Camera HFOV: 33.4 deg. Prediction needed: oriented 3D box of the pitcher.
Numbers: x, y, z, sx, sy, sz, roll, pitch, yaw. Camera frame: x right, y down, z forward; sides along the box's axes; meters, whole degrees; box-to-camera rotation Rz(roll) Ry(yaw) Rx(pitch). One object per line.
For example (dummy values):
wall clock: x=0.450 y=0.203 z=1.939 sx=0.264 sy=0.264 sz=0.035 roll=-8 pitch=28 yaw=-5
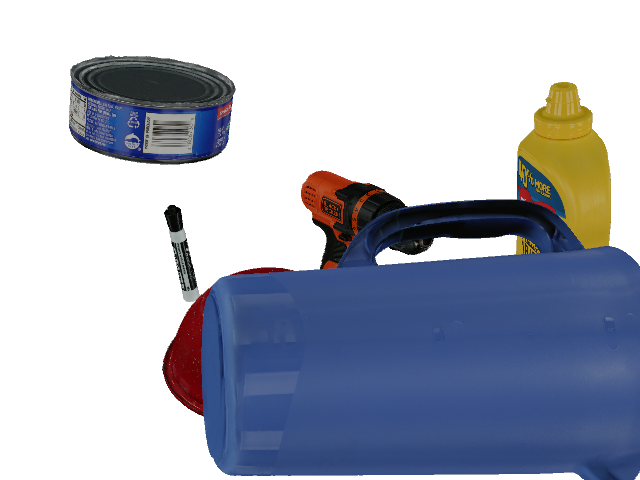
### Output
pitcher: x=0.057 y=0.062 z=0.606 sx=0.242 sy=0.145 sz=0.149 roll=0 pitch=17 yaw=-12

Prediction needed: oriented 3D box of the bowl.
bowl: x=-0.042 y=0.067 z=0.809 sx=0.162 sy=0.055 sz=0.162 roll=-3 pitch=31 yaw=2

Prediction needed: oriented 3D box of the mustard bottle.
mustard bottle: x=0.180 y=-0.024 z=0.794 sx=0.058 sy=0.192 sz=0.096 roll=-10 pitch=27 yaw=-10

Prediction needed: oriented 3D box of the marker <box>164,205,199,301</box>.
marker: x=-0.156 y=0.014 z=1.202 sx=0.020 sy=0.121 sz=0.020 roll=-6 pitch=30 yaw=4

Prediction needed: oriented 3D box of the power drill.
power drill: x=0.043 y=0.035 z=1.075 sx=0.057 sy=0.188 sz=0.185 roll=-8 pitch=23 yaw=-33

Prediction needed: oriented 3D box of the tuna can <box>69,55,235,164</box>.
tuna can: x=-0.089 y=-0.070 z=0.564 sx=0.086 sy=0.034 sz=0.086 roll=7 pitch=23 yaw=-3
